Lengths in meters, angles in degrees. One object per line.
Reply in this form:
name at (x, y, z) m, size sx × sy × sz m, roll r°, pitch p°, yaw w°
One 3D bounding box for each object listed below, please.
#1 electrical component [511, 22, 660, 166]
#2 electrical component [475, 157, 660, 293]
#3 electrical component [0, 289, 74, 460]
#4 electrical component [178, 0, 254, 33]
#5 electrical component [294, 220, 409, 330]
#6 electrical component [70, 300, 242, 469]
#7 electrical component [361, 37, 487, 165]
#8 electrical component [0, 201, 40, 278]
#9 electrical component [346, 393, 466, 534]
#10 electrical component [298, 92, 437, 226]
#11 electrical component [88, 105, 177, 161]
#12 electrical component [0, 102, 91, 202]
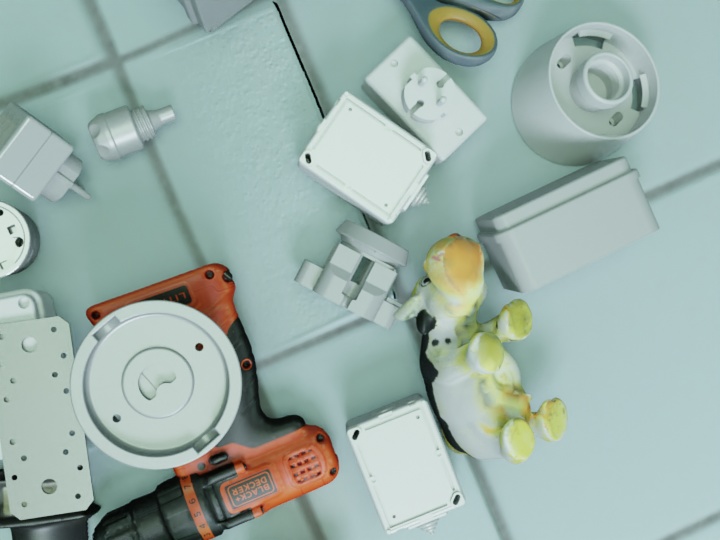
electrical component at (0.170, -0.133, 0.804) m, size 0.099 × 0.064 × 0.099 m, roll 3°, pitch 80°, yaw -15°
electrical component at (0.148, -0.034, 0.783) m, size 0.113 × 0.078 × 0.057 m, roll -25°, pitch 94°, yaw -4°
electrical component at (-0.251, 0.074, 0.760) m, size 0.078 × 0.057 × 0.113 m, roll -11°, pitch 91°, yaw -5°
electrical component at (-0.100, -0.220, 0.746) m, size 0.078 × 0.113 × 0.057 m, roll -38°, pitch 90°, yaw -4°
electrical component at (0.000, 0.000, 0.782) m, size 0.078 × 0.058 × 0.057 m, roll 27°, pitch 90°, yaw -4°
electrical component at (-0.132, 0.072, 0.710) m, size 0.108 × 0.060 × 0.108 m, roll 0°, pitch 91°, yaw -6°
electrical component at (0.048, -0.124, 0.776) m, size 0.047 × 0.076 × 0.083 m, roll -44°, pitch 93°, yaw -4°
electrical component at (-0.258, -0.021, 0.765) m, size 0.055 × 0.047 × 0.055 m, roll 0°, pitch 90°, yaw -5°
electrical component at (0.034, 0.145, 0.781) m, size 0.062 × 0.061 × 0.096 m, roll -22°, pitch 89°, yaw -2°
electrical component at (0.009, -0.075, 0.780) m, size 0.096 × 0.061 × 0.061 m, roll 34°, pitch 88°, yaw -4°
electrical component at (-0.164, -0.104, 0.780) m, size 0.061 × 0.035 × 0.035 m, roll -22°, pitch 92°, yaw -7°
electrical component at (-0.224, -0.074, 0.764) m, size 0.077 × 0.066 × 0.047 m, roll 38°, pitch 86°, yaw -33°
